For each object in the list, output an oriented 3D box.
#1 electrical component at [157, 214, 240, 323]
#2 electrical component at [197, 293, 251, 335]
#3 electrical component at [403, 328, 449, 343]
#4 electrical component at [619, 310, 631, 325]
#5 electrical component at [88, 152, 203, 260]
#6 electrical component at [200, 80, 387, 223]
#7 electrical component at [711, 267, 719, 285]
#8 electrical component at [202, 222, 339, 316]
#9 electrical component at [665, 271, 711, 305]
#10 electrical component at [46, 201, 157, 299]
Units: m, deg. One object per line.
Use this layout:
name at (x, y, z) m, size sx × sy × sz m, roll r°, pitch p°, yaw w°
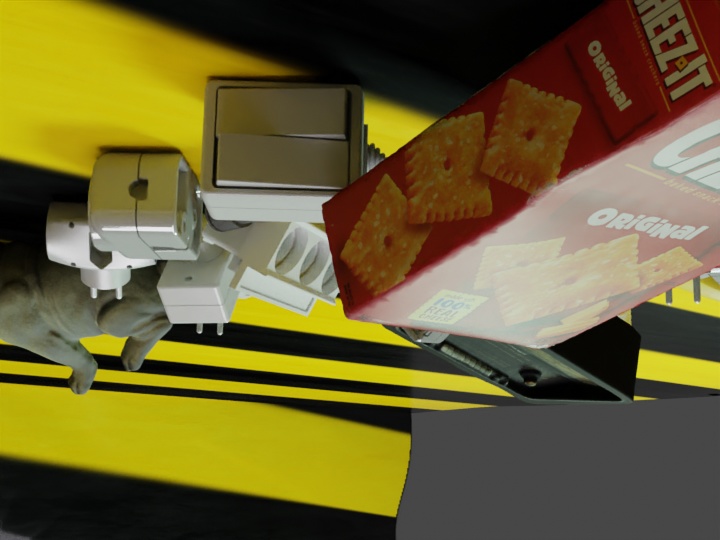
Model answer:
electrical component at (-0.117, -0.016, 0.792) m, size 0.047 × 0.083 × 0.075 m, roll -1°, pitch 131°, yaw 13°
electrical component at (-0.129, 0.018, 0.938) m, size 0.083 × 0.075 × 0.047 m, roll 7°, pitch 168°, yaw -27°
electrical component at (0.050, 0.009, 0.780) m, size 0.061 × 0.096 × 0.061 m, roll -47°, pitch 160°, yaw 13°
electrical component at (0.227, 0.036, 1.051) m, size 0.080 × 0.051 × 0.080 m, roll 1°, pitch 169°, yaw 0°
electrical component at (-0.139, -0.040, 0.695) m, size 0.059 × 0.053 × 0.095 m, roll 1°, pitch 169°, yaw 1°
electrical component at (-0.032, -0.061, 0.554) m, size 0.096 × 0.061 × 0.061 m, roll 2°, pitch 169°, yaw -2°
electrical component at (0.286, -0.017, 0.775) m, size 0.056 × 0.050 × 0.089 m, roll -4°, pitch 168°, yaw 27°
electrical component at (-0.054, -0.018, 0.757) m, size 0.063 × 0.078 × 0.121 m, roll 29°, pitch 180°, yaw 23°
electrical component at (0.218, -0.014, 0.729) m, size 0.083 × 0.075 × 0.047 m, roll -5°, pitch 167°, yaw 31°
electrical component at (-0.190, -0.012, 0.802) m, size 0.077 × 0.079 × 0.043 m, roll 2°, pitch -149°, yaw -6°
